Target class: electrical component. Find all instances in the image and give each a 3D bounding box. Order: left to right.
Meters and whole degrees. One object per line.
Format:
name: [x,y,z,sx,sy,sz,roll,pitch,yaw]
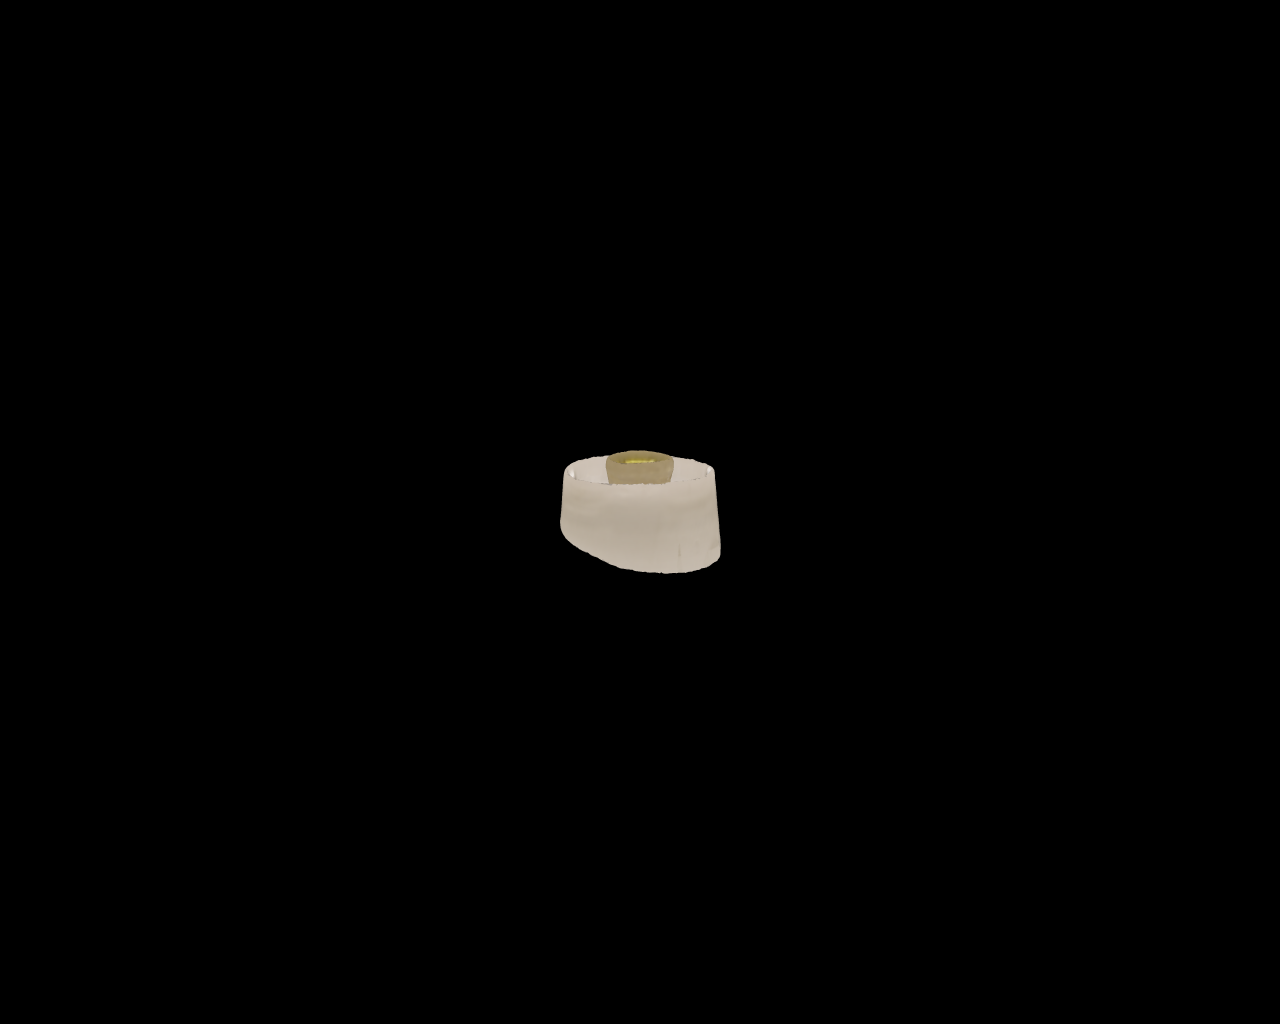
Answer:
electrical component: [0.001,-0.003,0.650,0.099,0.064,0.099,0,14,0]
